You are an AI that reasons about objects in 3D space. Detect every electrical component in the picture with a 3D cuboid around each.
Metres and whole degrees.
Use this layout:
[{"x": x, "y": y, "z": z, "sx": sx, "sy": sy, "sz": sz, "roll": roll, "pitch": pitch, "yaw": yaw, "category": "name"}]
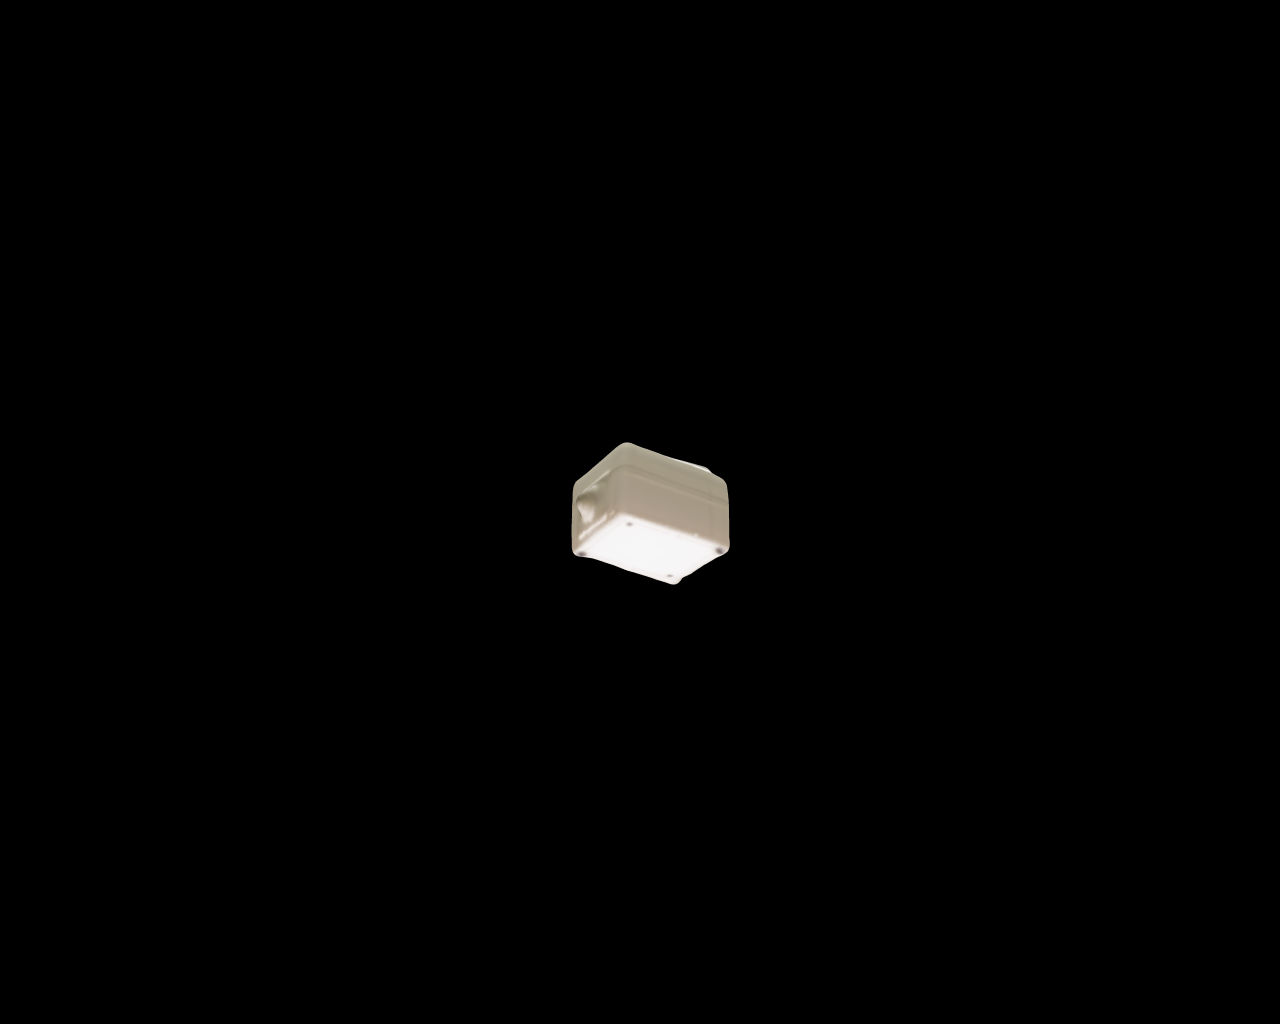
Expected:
[{"x": 0.001, "y": -0.003, "z": 0.650, "sx": 0.096, "sy": 0.061, "sz": 0.061, "roll": 19, "pitch": -36, "yaw": -29, "category": "electrical component"}]
